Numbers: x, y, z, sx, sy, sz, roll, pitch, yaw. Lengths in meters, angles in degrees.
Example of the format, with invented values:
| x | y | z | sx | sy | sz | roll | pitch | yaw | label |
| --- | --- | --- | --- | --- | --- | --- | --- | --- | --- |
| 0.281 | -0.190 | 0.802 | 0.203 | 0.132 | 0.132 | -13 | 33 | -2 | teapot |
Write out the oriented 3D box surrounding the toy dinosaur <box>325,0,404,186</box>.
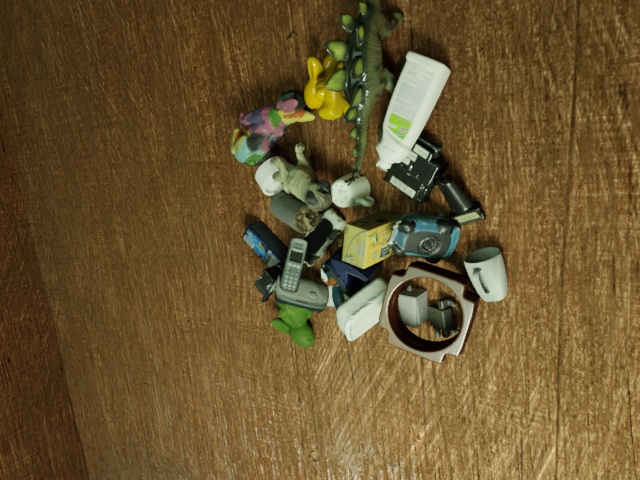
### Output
| x | y | z | sx | sy | sz | roll | pitch | yaw | label |
| --- | --- | --- | --- | --- | --- | --- | --- | --- | --- |
| 0.096 | -0.360 | 1.182 | 0.105 | 0.198 | 0.470 | 8 | 107 | 41 | toy dinosaur |

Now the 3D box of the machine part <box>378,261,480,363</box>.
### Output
| x | y | z | sx | sy | sz | roll | pitch | yaw | label |
| --- | --- | --- | --- | --- | --- | --- | --- | --- | --- |
| 0.248 | 0.161 | 1.226 | 0.201 | 0.087 | 0.201 | 18 | 106 | 22 | machine part |

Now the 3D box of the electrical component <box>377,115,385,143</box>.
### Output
| x | y | z | sx | sy | sz | roll | pitch | yaw | label |
| --- | --- | --- | --- | --- | --- | --- | --- | --- | --- |
| 0.166 | -0.246 | 1.276 | 0.063 | 0.021 | 0.093 | 21 | 117 | 34 | electrical component |

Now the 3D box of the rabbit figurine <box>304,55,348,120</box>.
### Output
| x | y | z | sx | sy | sz | roll | pitch | yaw | label |
| --- | --- | --- | --- | --- | --- | --- | --- | --- | --- |
| 0.014 | -0.367 | 1.307 | 0.173 | 0.122 | 0.162 | 14 | 121 | 57 | rabbit figurine |

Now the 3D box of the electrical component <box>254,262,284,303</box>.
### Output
| x | y | z | sx | sy | sz | roll | pitch | yaw | label |
| --- | --- | --- | --- | --- | --- | --- | --- | --- | --- |
| -0.145 | 0.124 | 1.536 | 0.048 | 0.075 | 0.119 | 49 | 134 | 16 | electrical component |

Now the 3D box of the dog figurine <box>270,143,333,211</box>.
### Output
| x | y | z | sx | sy | sz | roll | pitch | yaw | label |
| --- | --- | --- | --- | --- | --- | --- | --- | --- | --- |
| -0.033 | -0.128 | 1.390 | 0.121 | 0.172 | 0.191 | -34 | 66 | 4 | dog figurine |

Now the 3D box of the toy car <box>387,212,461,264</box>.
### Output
| x | y | z | sx | sy | sz | roll | pitch | yaw | label |
| --- | --- | --- | --- | --- | --- | --- | --- | --- | --- |
| 0.230 | -0.017 | 1.237 | 0.103 | 0.162 | 0.109 | -99 | 18 | -56 | toy car |

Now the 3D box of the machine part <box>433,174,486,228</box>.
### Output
| x | y | z | sx | sy | sz | roll | pitch | yaw | label |
| --- | --- | --- | --- | --- | --- | --- | --- | --- | --- |
| 0.302 | -0.087 | 1.178 | 0.138 | 0.039 | 0.084 | 46 | 142 | -20 | machine part |

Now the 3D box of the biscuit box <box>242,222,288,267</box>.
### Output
| x | y | z | sx | sy | sz | roll | pitch | yaw | label |
| --- | --- | --- | --- | --- | --- | --- | --- | --- | --- |
| -0.143 | 0.032 | 1.594 | 0.203 | 0.063 | 0.059 | 46 | 128 | 20 | biscuit box |

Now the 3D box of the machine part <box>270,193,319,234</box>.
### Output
| x | y | z | sx | sy | sz | roll | pitch | yaw | label |
| --- | --- | --- | --- | --- | --- | --- | --- | --- | --- |
| -0.071 | -0.076 | 1.450 | 0.243 | 0.079 | 0.079 | -146 | 53 | -58 | machine part |

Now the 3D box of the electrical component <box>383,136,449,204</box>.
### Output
| x | y | z | sx | sy | sz | roll | pitch | yaw | label |
| --- | --- | --- | --- | --- | --- | --- | --- | --- | --- |
| 0.223 | -0.166 | 1.231 | 0.115 | 0.058 | 0.134 | 40 | 125 | 21 | electrical component |

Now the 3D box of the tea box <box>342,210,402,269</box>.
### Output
| x | y | z | sx | sy | sz | roll | pitch | yaw | label |
| --- | --- | --- | --- | --- | --- | --- | --- | --- | --- |
| 0.131 | -0.005 | 1.283 | 0.068 | 0.169 | 0.098 | 19 | 117 | 34 | tea box |

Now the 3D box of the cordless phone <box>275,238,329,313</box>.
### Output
| x | y | z | sx | sy | sz | roll | pitch | yaw | label |
| --- | --- | --- | --- | --- | --- | --- | --- | --- | --- |
| -0.038 | 0.094 | 1.450 | 0.089 | 0.147 | 0.184 | 134 | 150 | -78 | cordless phone |

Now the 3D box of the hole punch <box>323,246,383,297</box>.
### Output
| x | y | z | sx | sy | sz | roll | pitch | yaw | label |
| --- | --- | --- | --- | --- | --- | --- | --- | --- | --- |
| 0.086 | 0.064 | 1.373 | 0.116 | 0.142 | 0.092 | 49 | 131 | 0 | hole punch |

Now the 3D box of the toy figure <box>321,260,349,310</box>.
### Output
| x | y | z | sx | sy | sz | roll | pitch | yaw | label |
| --- | --- | --- | --- | --- | --- | --- | --- | --- | --- |
| 0.048 | 0.123 | 1.418 | 0.064 | 0.058 | 0.154 | -19 | 89 | 30 | toy figure |

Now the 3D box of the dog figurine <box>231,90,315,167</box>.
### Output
| x | y | z | sx | sy | sz | roll | pitch | yaw | label |
| --- | --- | --- | --- | --- | --- | --- | --- | --- | --- |
| -0.121 | -0.298 | 1.416 | 0.219 | 0.108 | 0.191 | -10 | 57 | 41 | dog figurine |

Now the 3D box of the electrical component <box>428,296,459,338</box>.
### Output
| x | y | z | sx | sy | sz | roll | pitch | yaw | label |
| --- | --- | --- | --- | --- | --- | --- | --- | --- | --- |
| 0.301 | 0.187 | 1.290 | 0.078 | 0.045 | 0.102 | 178 | 79 | -69 | electrical component |

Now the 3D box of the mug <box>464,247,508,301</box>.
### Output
| x | y | z | sx | sy | sz | roll | pitch | yaw | label |
| --- | --- | --- | --- | --- | --- | --- | --- | --- | --- |
| 0.366 | 0.083 | 1.166 | 0.081 | 0.109 | 0.107 | -15 | 107 | 34 | mug |

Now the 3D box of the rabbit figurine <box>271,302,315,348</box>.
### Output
| x | y | z | sx | sy | sz | roll | pitch | yaw | label |
| --- | --- | --- | --- | --- | --- | --- | --- | --- | --- |
| -0.073 | 0.231 | 1.560 | 0.159 | 0.121 | 0.170 | -8 | 96 | 47 | rabbit figurine |

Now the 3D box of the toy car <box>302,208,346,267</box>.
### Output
| x | y | z | sx | sy | sz | roll | pitch | yaw | label |
| --- | --- | --- | --- | --- | --- | --- | --- | --- | --- |
| -0.003 | -0.004 | 1.472 | 0.073 | 0.056 | 0.201 | 47 | 129 | 11 | toy car |
